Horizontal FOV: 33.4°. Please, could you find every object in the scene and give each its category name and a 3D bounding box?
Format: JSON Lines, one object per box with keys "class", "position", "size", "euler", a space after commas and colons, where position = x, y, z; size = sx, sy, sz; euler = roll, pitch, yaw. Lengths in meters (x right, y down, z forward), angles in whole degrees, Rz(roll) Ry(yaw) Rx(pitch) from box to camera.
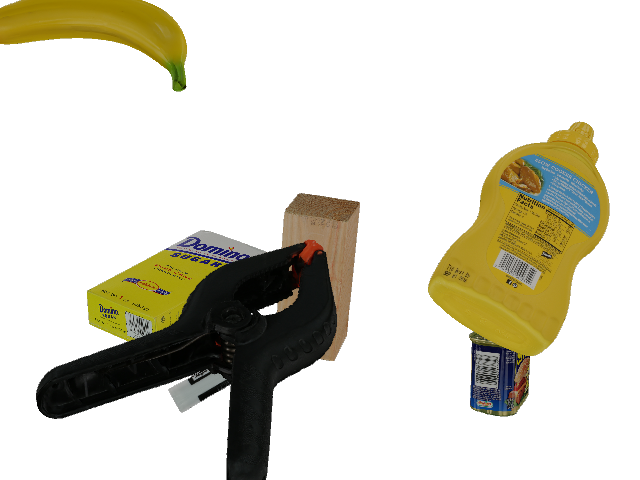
{"class": "banana", "position": [-0.184, -0.171, 0.859], "size": [0.198, 0.069, 0.037], "euler": [15, -39, 18]}
{"class": "marker", "position": [-0.049, 0.082, 0.746], "size": [0.121, 0.020, 0.020], "euler": [-29, 6, -10]}
{"class": "wood block", "position": [-0.005, 0.049, 1.480], "size": [0.090, 0.206, 0.090], "euler": [9, 22, 10]}
{"class": "clamp", "position": [-0.038, 0.058, 0.521], "size": [0.120, 0.039, 0.171], "euler": [31, 47, 26]}
{"class": "mustard bottle", "position": [0.161, -0.015, 0.794], "size": [0.096, 0.191, 0.058], "euler": [30, -26, 4]}
{"class": "sugar box", "position": [-0.142, 0.046, 1.088], "size": [0.093, 0.048, 0.175], "euler": [19, 34, 29]}
{"class": "can of meat", "position": [0.200, 0.140, 1.181], "size": [0.058, 0.084, 0.102], "euler": [5, 10, 22]}
